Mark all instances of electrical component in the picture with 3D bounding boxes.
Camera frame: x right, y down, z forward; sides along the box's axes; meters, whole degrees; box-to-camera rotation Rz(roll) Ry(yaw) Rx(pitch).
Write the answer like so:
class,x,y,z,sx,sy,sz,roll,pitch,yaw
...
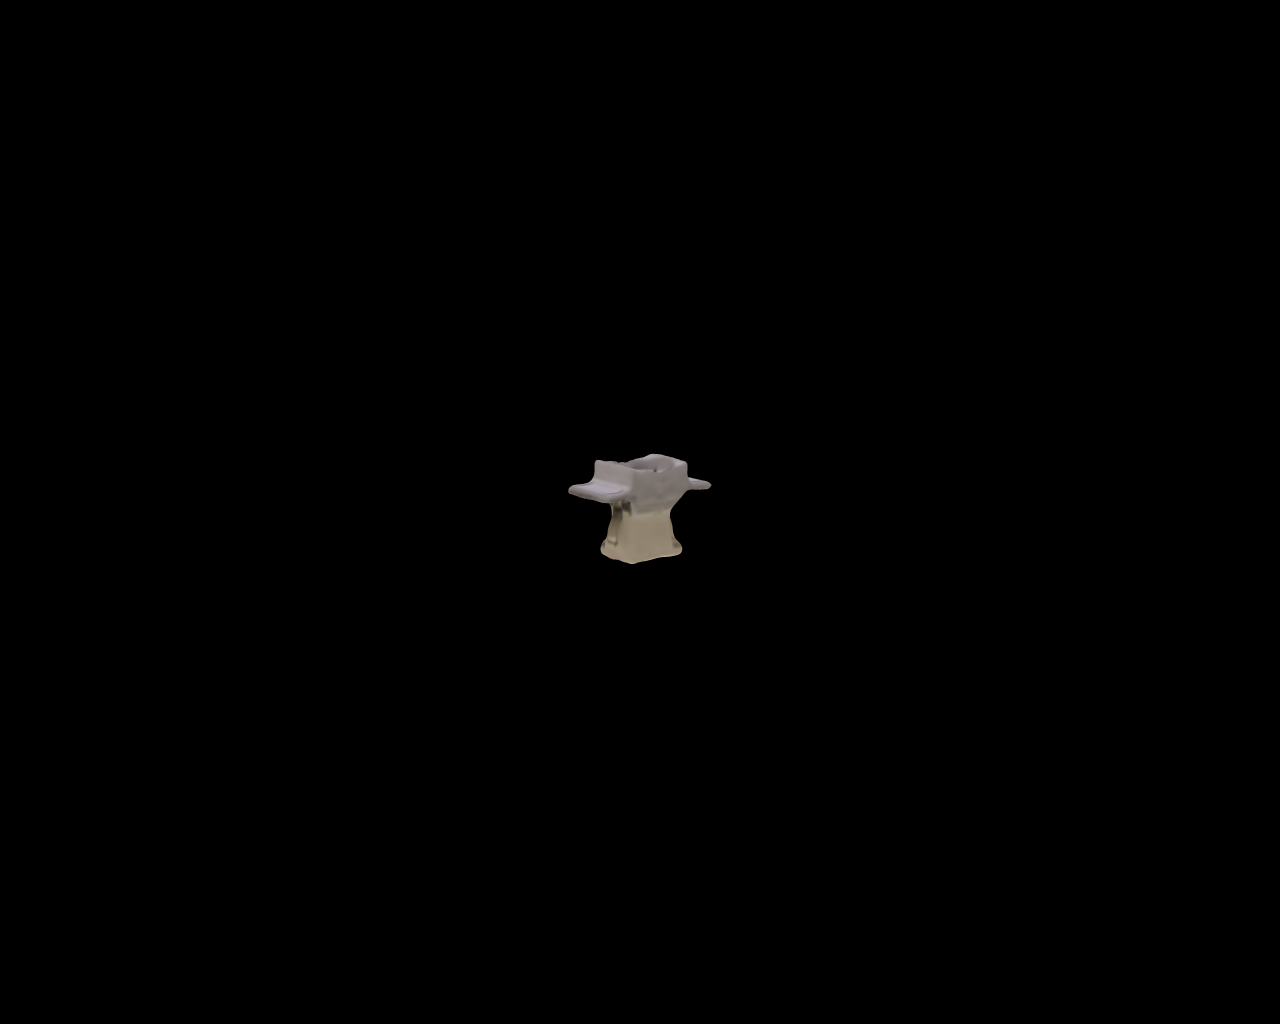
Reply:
class,x,y,z,sx,sy,sz,roll,pitch,yaw
electrical component,0.001,-0.003,0.650,0.081,0.063,0.042,-8,14,-35
